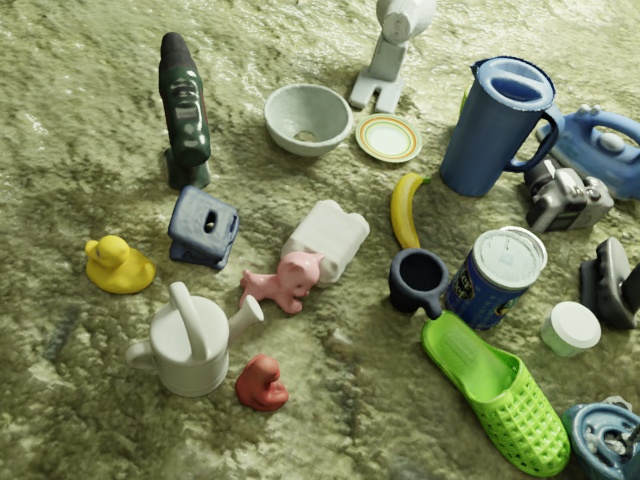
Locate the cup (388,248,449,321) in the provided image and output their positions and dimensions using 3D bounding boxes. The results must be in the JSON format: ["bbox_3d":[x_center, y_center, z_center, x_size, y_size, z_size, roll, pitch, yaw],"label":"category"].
[{"bbox_3d":[0.149,0.084,0.887,0.092,0.095,0.117,-12,59,-17],"label":"cup"}]

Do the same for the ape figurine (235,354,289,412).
[{"bbox_3d":[-0.077,0.188,0.777,0.076,0.092,0.077,-1,56,-11],"label":"ape figurine"}]

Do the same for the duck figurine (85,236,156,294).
[{"bbox_3d":[-0.299,0.029,0.850,0.104,0.086,0.077,14,54,0],"label":"duck figurine"}]

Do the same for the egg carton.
[{"bbox_3d":[0.009,0.003,0.933,0.107,0.069,0.150,28,56,10],"label":"egg carton"}]

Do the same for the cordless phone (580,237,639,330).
[{"bbox_3d":[0.505,0.046,0.922,0.094,0.185,0.147,13,54,-1],"label":"cordless phone"}]

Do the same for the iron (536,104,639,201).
[{"bbox_3d":[0.563,-0.192,1.123,0.258,0.141,0.119,37,58,15],"label":"iron"}]

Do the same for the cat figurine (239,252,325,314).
[{"bbox_3d":[-0.056,0.056,0.855,0.128,0.118,0.067,-1,56,-11],"label":"cat figurine"}]

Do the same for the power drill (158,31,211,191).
[{"bbox_3d":[-0.224,-0.190,0.940,0.076,0.208,0.229,-10,58,-16],"label":"power drill"}]

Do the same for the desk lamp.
[{"bbox_3d":[0.148,-0.393,1.143,0.118,0.213,0.203,18,55,3],"label":"desk lamp"}]

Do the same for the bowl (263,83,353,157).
[{"bbox_3d":[-0.025,-0.212,1.072,0.167,0.075,0.167,5,55,-7],"label":"bowl"}]

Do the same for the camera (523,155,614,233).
[{"bbox_3d":[0.449,-0.097,1.062,0.143,0.101,0.136,-6,57,-14],"label":"camera"}]

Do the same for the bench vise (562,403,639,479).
[{"bbox_3d":[0.407,0.285,0.718,0.122,0.220,0.207,-16,60,-20],"label":"bench vise"}]

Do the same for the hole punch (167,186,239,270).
[{"bbox_3d":[-0.181,-0.021,0.903,0.101,0.091,0.108,11,55,-2],"label":"hole punch"}]

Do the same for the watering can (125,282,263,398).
[{"bbox_3d":[-0.162,0.119,0.746,0.100,0.194,0.173,41,59,18],"label":"watering can"}]
